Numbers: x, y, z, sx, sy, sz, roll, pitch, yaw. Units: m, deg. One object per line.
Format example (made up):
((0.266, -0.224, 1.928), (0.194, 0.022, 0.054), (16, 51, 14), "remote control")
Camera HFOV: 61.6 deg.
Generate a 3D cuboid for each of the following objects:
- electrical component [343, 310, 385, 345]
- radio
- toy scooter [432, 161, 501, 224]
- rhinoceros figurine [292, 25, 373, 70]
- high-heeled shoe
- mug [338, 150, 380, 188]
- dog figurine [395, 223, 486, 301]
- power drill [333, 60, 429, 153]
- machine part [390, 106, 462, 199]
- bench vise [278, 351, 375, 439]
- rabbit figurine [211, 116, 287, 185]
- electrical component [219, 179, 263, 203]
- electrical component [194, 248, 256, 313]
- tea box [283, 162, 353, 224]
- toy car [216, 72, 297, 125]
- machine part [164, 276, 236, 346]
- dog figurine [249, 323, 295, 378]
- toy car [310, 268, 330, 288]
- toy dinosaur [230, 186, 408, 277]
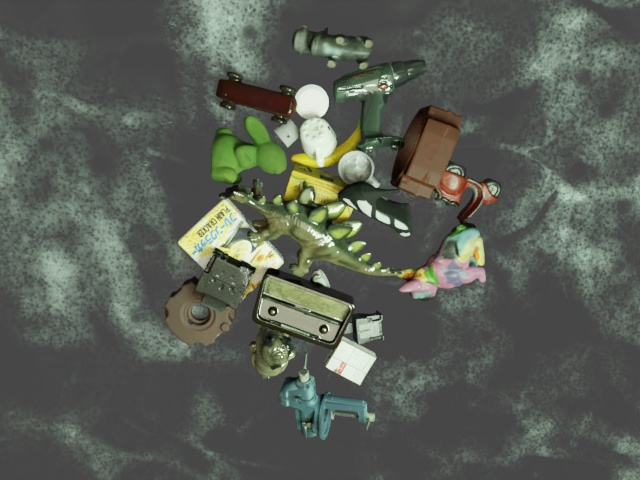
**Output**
((0.104, 0.227, 1.390), (0.119, 0.048, 0.074), (-4, 100, -12), "electrical component")
((-0.042, 0.165, 1.293), (0.230, 0.073, 0.131), (20, 103, 0), "radio")
((0.350, -0.110, 1.333), (0.184, 0.075, 0.135), (22, 100, -11), "toy scooter")
((0.032, -0.449, 1.239), (0.190, 0.112, 0.073), (1, 130, -16), "rhinoceros figurine")
((0.140, -0.060, 1.290), (0.145, 0.248, 0.086), (-7, 58, 17), "high-heeled shoe")
((0.101, -0.167, 1.287), (0.109, 0.107, 0.080), (33, 103, 1), "mug")
((0.294, 0.062, 1.338), (0.219, 0.108, 0.191), (-14, 124, 4), "dog figurine")
((0.151, -0.316, 1.261), (0.232, 0.086, 0.207), (-6, 87, 3), "power drill")
((0.239, -0.203, 1.244), (0.087, 0.201, 0.201), (22, 99, -4), "machine part")
((0.020, 0.422, 1.383), (0.241, 0.129, 0.223), (3, 109, 14), "bench vise")
((-0.162, -0.204, 1.275), (0.170, 0.121, 0.159), (3, 84, 2), "rabbit figurine")
((-0.180, -0.116, 1.265), (0.078, 0.102, 0.045), (10, 77, -39), "electrical component")
((-0.230, 0.103, 1.286), (0.115, 0.058, 0.134), (25, 100, -4), "electrical component")
((0.001, -0.113, 1.306), (0.170, 0.068, 0.098), (16, 117, -6), "tea box")
((-0.149, -0.334, 1.267), (0.202, 0.053, 0.089), (17, 103, 13), "toy car")
((-0.307, 0.183, 1.366), (0.179, 0.056, 0.179), (0, 100, -1), "machine part")
((-0.122, 0.295, 1.327), (0.121, 0.191, 0.172), (-1, 102, -2), "dog figurine")
((0.007, 0.171, 1.369), (0.056, 0.073, 0.201), (-7, 101, 2), "toy car")
((-0.003, -0.004, 1.279), (0.471, 0.105, 0.198), (32, 124, -25), "toy dinosaur")
